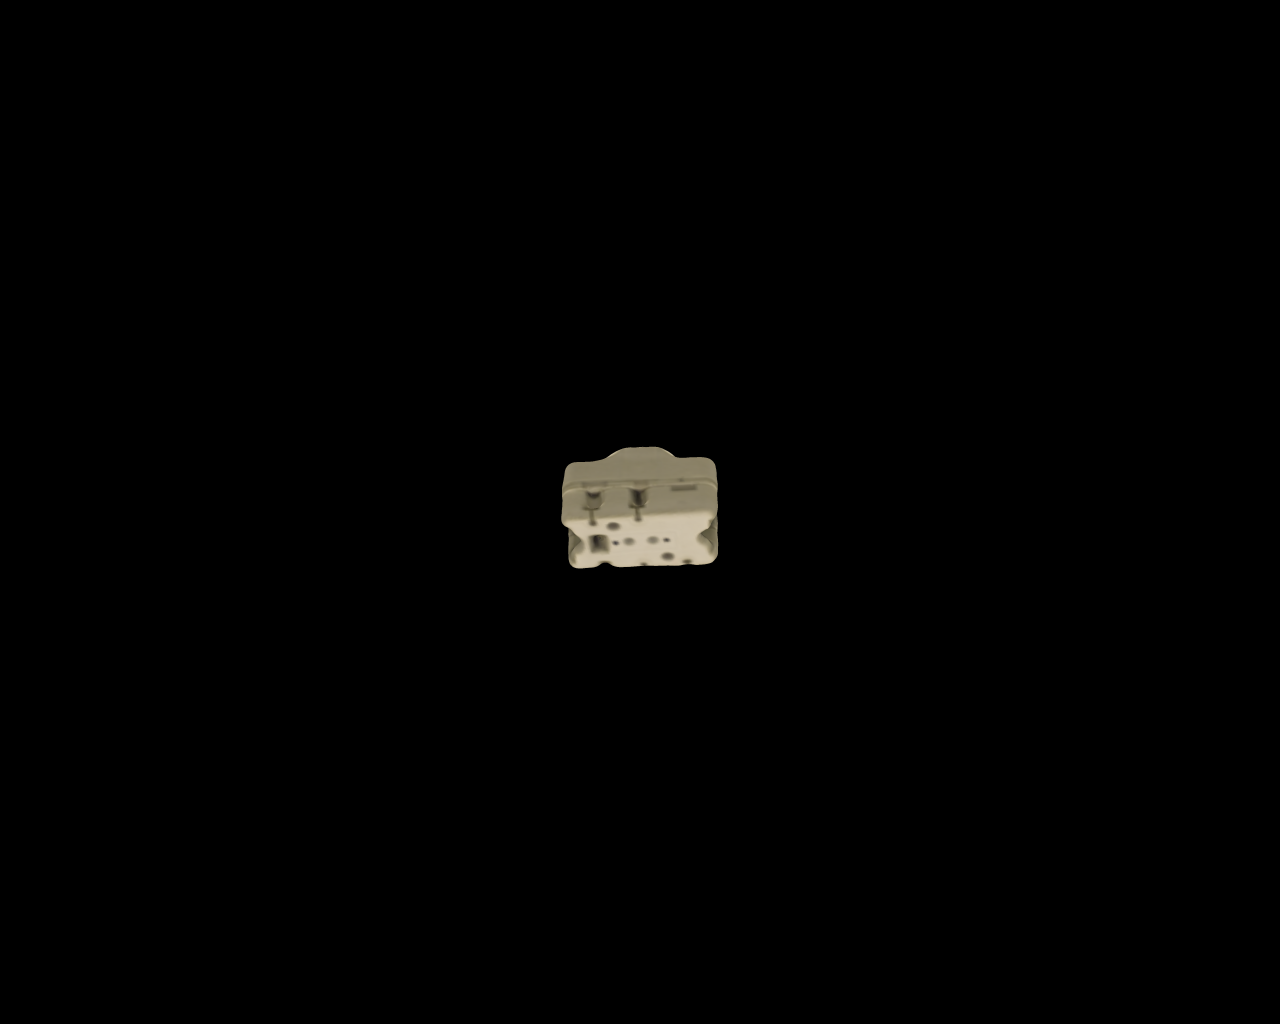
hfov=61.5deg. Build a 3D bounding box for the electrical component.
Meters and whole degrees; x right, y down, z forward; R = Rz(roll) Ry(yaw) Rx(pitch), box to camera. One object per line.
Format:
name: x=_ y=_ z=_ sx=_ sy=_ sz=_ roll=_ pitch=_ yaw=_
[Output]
electrical component: x=0.001 y=-0.003 z=0.650 sx=0.089 sy=0.056 sz=0.050 roll=-2 pitch=-43 yaw=2
